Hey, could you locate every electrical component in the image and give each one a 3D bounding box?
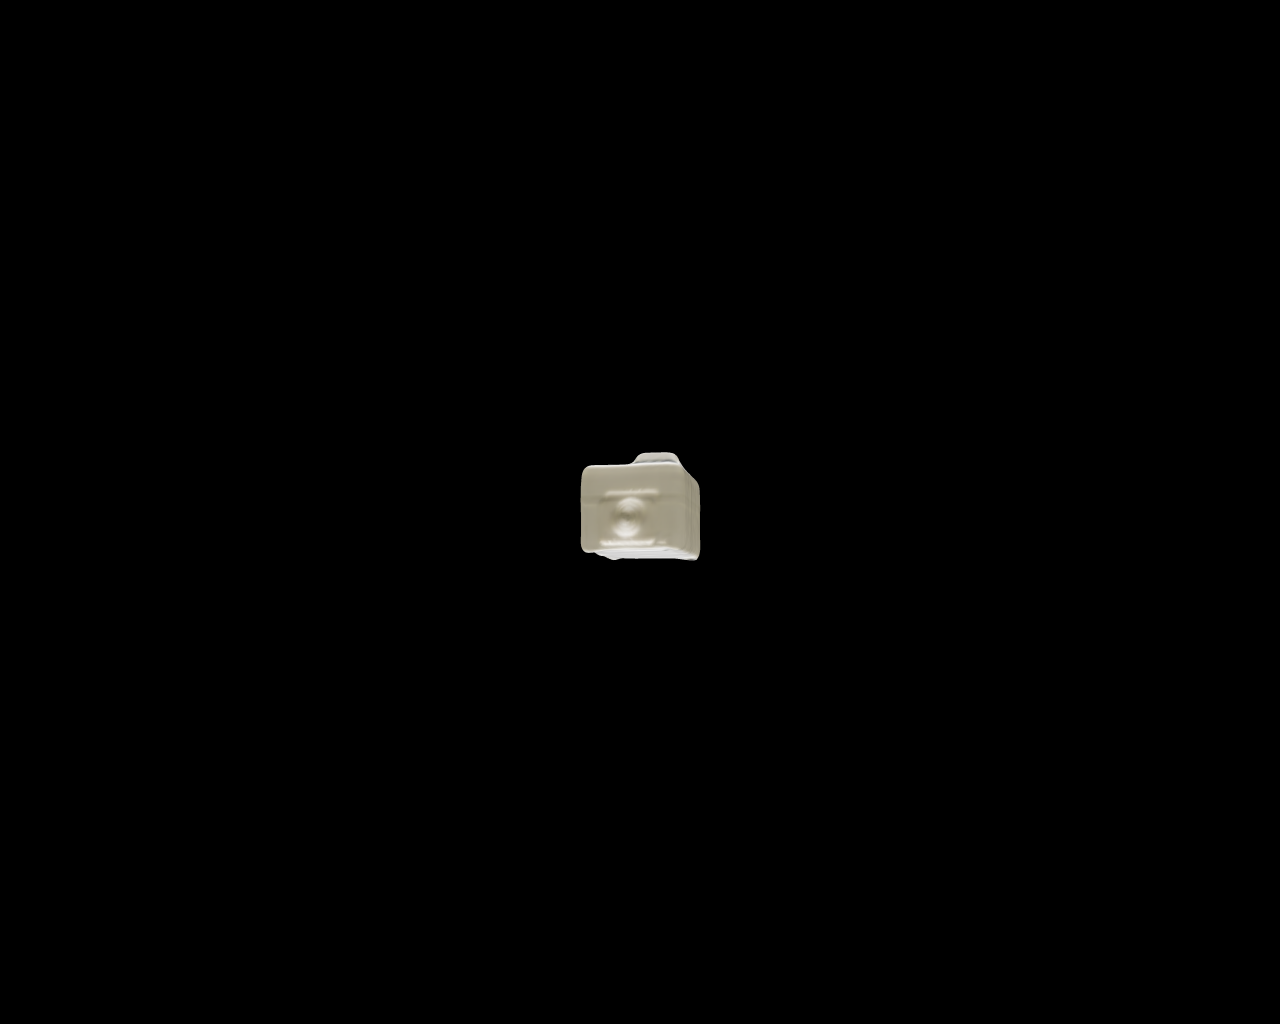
[{"bbox_3d":[0.001,-0.003,0.650,0.062,0.061,0.096,-1,-7,11],"label":"electrical component"}]
